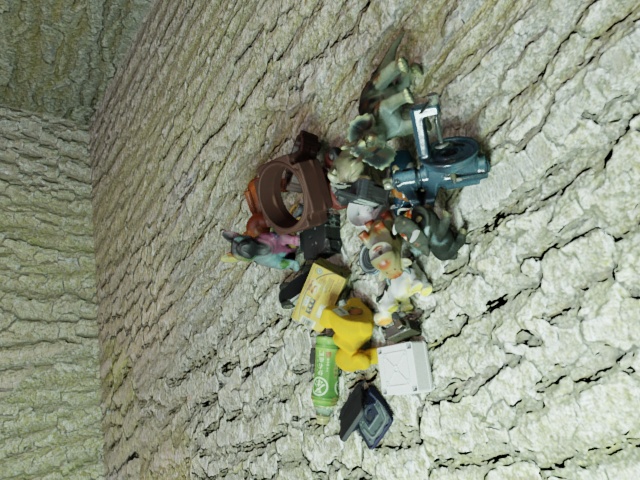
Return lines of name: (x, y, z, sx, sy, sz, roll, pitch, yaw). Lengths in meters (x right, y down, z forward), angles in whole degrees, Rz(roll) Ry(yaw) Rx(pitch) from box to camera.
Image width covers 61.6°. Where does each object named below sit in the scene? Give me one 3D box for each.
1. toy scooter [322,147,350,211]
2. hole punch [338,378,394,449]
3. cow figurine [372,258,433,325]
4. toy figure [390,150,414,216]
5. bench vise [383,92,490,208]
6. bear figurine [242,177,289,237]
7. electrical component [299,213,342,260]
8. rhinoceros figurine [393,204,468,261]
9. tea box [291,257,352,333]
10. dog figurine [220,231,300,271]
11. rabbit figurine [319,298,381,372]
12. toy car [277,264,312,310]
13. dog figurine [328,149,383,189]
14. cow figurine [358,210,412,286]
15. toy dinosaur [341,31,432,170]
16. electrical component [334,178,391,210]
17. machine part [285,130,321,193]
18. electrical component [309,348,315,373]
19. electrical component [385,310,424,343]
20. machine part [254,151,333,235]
toy scooter: (0.026, -0.148, 1.455, 0.135, 0.075, 0.184, -36, 54, 43)
hole punch: (0.106, 0.410, 1.256, 0.116, 0.092, 0.142, -90, 23, -64)
cow figurine: (0.173, 0.119, 1.227, 0.167, 0.068, 0.098, -47, 44, 31)
toy figure: (0.191, -0.130, 1.252, 0.058, 0.064, 0.154, 164, 105, -65)
bench vise: (0.225, -0.181, 1.097, 0.224, 0.240, 0.129, -2, 37, 25)
bear figurine: (-0.174, -0.091, 1.656, 0.132, 0.120, 0.195, -5, 81, 47)
electrical component: (-0.003, -0.004, 1.476, 0.134, 0.058, 0.115, -21, 66, 47)
rhinoceros figurine: (0.222, -0.014, 1.099, 0.073, 0.190, 0.112, 33, 95, 47)
tea box: (0.003, 0.143, 1.401, 0.098, 0.068, 0.169, 28, 107, 10)
dog figurine: (-0.168, 0.024, 1.510, 0.191, 0.219, 0.108, -161, 77, -78)
rabbit figurine: (0.086, 0.247, 1.299, 0.163, 0.122, 0.173, 29, 121, 39)
toy car: (-0.055, 0.134, 1.517, 0.202, 0.056, 0.073, -38, 50, 39)
dog figurine: (0.089, -0.225, 1.321, 0.121, 0.172, 0.190, -4, 87, 39)
cow figurine: (0.147, 0.019, 1.195, 0.085, 0.195, 0.127, -35, 98, 20)
toy dinosaur: (0.146, -0.317, 1.258, 0.192, 0.131, 0.405, -23, 42, 30)
electrical component: (0.095, -0.110, 1.244, 0.075, 0.119, 0.047, 153, 130, -71)
machine part: (-0.052, -0.221, 1.533, 0.179, 0.056, 0.179, -165, 90, -75)
electrical component: (-0.004, 0.315, 1.445, 0.063, 0.021, 0.094, 5, 88, 52)
electrical component: (0.186, 0.189, 1.179, 0.078, 0.102, 0.045, -34, 54, 32)
machine part: (-0.076, -0.121, 1.423, 0.201, 0.087, 0.201, -14, 92, 46)
